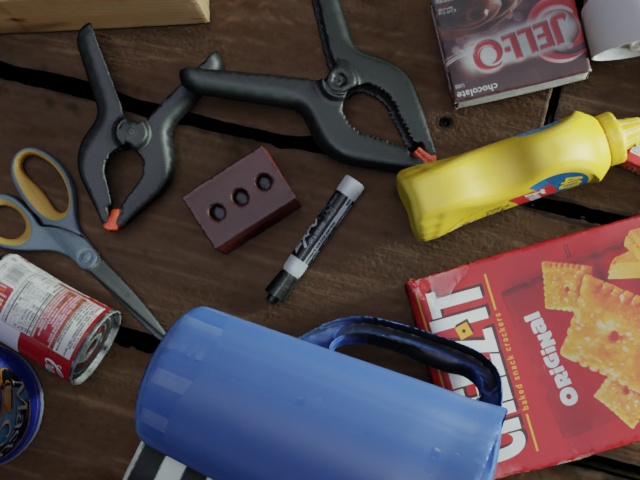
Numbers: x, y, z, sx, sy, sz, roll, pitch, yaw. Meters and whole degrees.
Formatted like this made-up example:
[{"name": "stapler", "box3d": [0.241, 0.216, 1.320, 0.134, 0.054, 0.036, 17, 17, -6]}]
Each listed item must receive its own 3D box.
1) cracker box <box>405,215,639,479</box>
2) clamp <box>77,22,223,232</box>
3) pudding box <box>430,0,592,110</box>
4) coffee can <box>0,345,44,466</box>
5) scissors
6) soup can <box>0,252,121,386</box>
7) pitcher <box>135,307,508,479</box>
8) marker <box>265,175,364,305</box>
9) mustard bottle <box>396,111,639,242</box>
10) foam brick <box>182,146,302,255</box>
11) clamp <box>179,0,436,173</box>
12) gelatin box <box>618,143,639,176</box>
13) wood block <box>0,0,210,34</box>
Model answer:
[{"name": "cracker box", "box3d": [0.188, 0.081, 0.817, 0.214, 0.072, 0.164, -16, 82, 3]}, {"name": "clamp", "box3d": [-0.143, -0.091, 0.878, 0.120, 0.039, 0.171, 3, 89, 1]}, {"name": "pudding box", "box3d": [0.153, -0.162, 0.858, 0.113, 0.039, 0.090, -13, 83, 10]}, {"name": "coffee can", "box3d": [-0.282, 0.129, 0.812, 0.103, 0.140, 0.103, 0, 83, 4]}, {"name": "scissors", "box3d": [-0.212, 0.018, 0.882, 0.096, 0.016, 0.202, -30, 82, 2]}, {"name": "soup can", "box3d": [-0.220, 0.062, 0.851, 0.102, 0.068, 0.068, 29, 86, 7]}, {"name": "pitcher", "box3d": [0.004, 0.128, 0.747, 0.243, 0.149, 0.145, 21, 104, 14]}, {"name": "marker", "box3d": [-0.006, 0.001, 0.866, 0.020, 0.020, 0.121, 35, 88, 7]}, {"name": "mustard bottle", "box3d": [0.157, -0.055, 0.821, 0.191, 0.096, 0.058, -19, 82, 2]}, {"name": "foam brick", "box3d": [-0.061, -0.031, 0.857, 0.078, 0.051, 0.053, -34, 82, 0]}, {"name": "clamp", "box3d": [0.015, -0.135, 0.867, 0.210, 0.036, 0.164, 34, 79, 1]}, {"name": "gelatin box", "box3d": [0.291, -0.084, 0.848, 0.073, 0.030, 0.089, 27, 87, 8]}, {"name": "wood block", "box3d": [-0.199, -0.226, 0.870, 0.206, 0.091, 0.090, -2, 84, 4]}]
